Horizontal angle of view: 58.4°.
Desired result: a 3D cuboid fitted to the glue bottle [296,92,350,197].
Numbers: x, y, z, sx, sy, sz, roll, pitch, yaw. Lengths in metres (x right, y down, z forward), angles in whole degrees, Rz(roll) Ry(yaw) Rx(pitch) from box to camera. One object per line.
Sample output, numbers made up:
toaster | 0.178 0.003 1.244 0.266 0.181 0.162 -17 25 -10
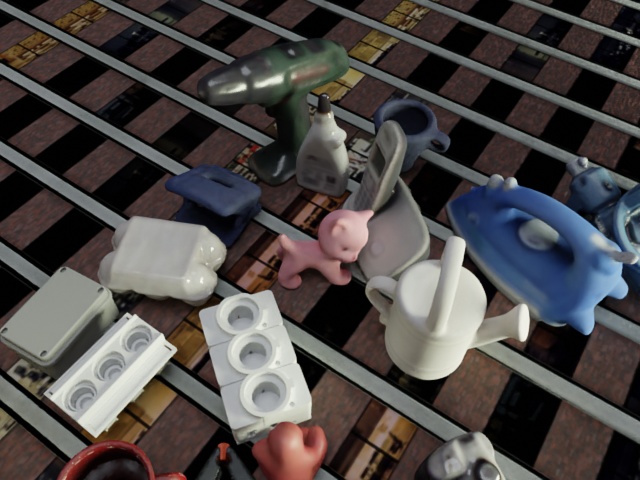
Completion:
glue bottle | 0.005 -0.133 0.791 0.078 0.173 0.037 19 56 12

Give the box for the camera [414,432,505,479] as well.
camera | 0.127 0.273 0.548 0.137 0.101 0.143 -17 56 -13

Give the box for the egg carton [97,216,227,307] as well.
egg carton | -0.199 0.028 0.732 0.150 0.069 0.107 7 54 3

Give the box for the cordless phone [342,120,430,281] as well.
cordless phone | 0.088 -0.045 0.723 0.094 0.185 0.147 -16 56 -13

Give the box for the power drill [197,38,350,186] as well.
power drill | -0.059 -0.180 0.801 0.230 0.208 0.075 -35 62 -24

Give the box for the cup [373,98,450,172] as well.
cup | 0.133 -0.142 0.851 0.117 0.095 0.092 27 58 17

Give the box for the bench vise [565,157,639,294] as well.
bench vise | 0.391 -0.041 0.709 0.207 0.220 0.122 36 61 22

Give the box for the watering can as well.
watering can | 0.140 0.071 0.636 0.173 0.194 0.101 -1 54 -2

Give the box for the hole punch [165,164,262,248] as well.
hole punch | -0.144 -0.062 0.786 0.108 0.091 0.101 24 57 15

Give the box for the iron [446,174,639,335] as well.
iron | 0.271 -0.009 0.731 0.119 0.141 0.257 -36 63 -24

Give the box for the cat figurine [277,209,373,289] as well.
cat figurine | 0.007 0.003 0.728 0.128 0.118 0.067 -6 55 -6

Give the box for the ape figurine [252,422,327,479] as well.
ape figurine | -0.032 0.216 0.589 0.077 0.092 0.076 6 54 2
